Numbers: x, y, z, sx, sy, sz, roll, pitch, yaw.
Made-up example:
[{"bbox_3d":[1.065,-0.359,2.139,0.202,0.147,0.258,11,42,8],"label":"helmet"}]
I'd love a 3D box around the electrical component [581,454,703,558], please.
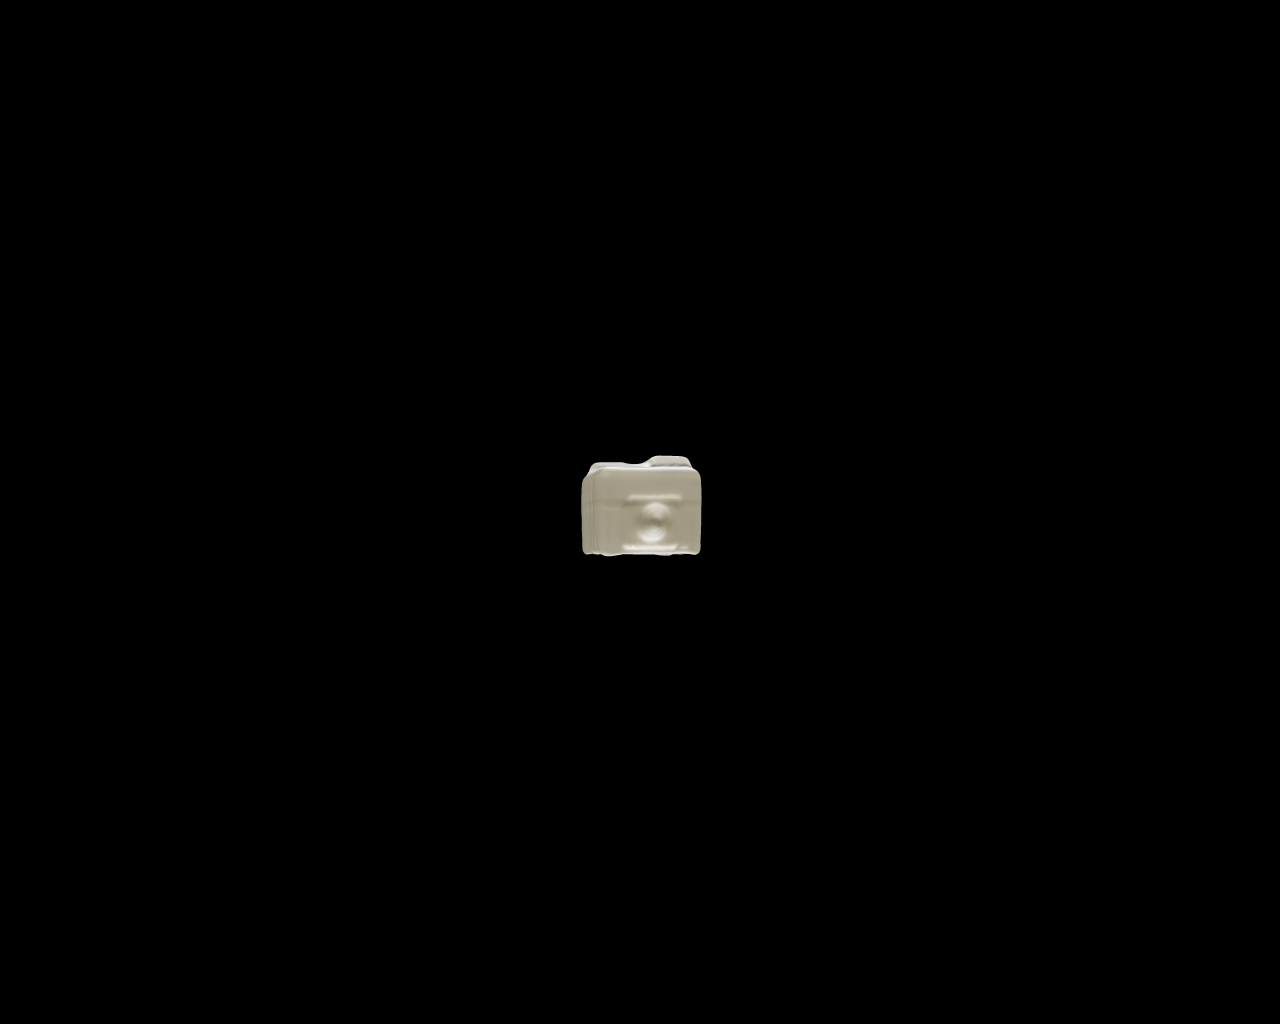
[{"bbox_3d":[0.001,-0.003,0.650,0.062,0.061,0.096,0,-2,-11],"label":"electrical component"}]
